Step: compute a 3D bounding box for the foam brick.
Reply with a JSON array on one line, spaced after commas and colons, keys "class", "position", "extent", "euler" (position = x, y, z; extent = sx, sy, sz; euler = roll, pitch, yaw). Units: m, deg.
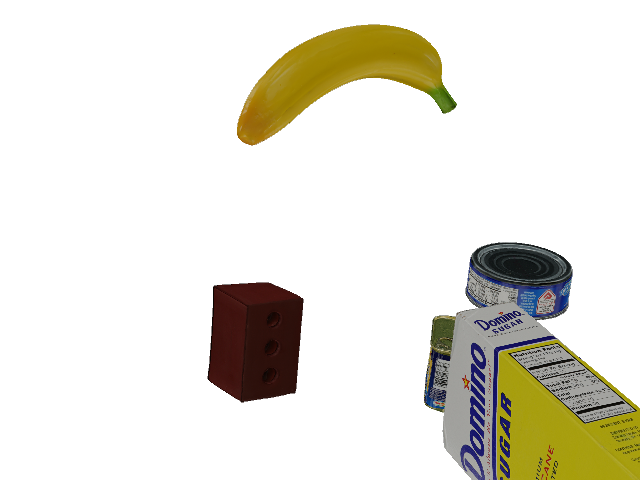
[{"class": "foam brick", "position": [-0.050, 0.076, 0.816], "extent": [0.052, 0.078, 0.051], "euler": [-4, 15, -35]}]

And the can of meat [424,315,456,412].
[{"class": "can of meat", "position": [0.158, 0.151, 1.297], "extent": [0.057, 0.084, 0.102], "euler": [9, 21, 5]}]

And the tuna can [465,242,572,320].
[{"class": "tuna can", "position": [0.165, 0.032, 0.886], "extent": [0.086, 0.034, 0.086], "euler": [3, 23, -1]}]

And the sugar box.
[{"class": "sugar box", "position": [0.123, 0.112, 0.535], "extent": [0.048, 0.093, 0.176], "euler": [-10, 28, -25]}]

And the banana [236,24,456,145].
[{"class": "banana", "position": [0.021, -0.113, 0.733], "extent": [0.197, 0.069, 0.037], "euler": [-14, -6, -36]}]
